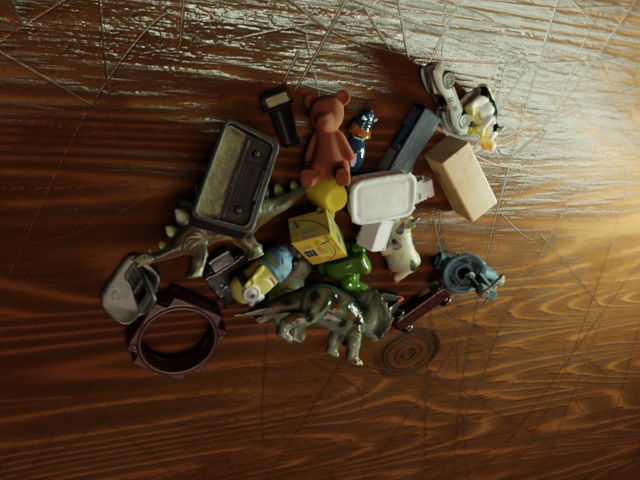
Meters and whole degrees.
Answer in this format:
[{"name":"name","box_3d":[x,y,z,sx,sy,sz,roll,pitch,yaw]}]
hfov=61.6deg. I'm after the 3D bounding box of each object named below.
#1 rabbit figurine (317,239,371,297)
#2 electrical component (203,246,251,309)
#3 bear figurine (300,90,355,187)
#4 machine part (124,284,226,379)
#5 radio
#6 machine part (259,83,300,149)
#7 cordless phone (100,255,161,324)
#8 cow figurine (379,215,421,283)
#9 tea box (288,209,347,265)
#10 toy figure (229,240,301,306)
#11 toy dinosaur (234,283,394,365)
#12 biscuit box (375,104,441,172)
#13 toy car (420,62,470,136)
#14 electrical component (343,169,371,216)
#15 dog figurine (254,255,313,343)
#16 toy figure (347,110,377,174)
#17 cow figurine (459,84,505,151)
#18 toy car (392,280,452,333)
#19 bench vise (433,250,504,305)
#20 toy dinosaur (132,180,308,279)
[{"name":"rabbit figurine","box_3d":[0.072,0.111,1.389,0.159,0.121,0.170,-27,117,-3]},{"name":"electrical component","box_3d":[-0.216,0.082,1.294,0.115,0.058,0.134,-35,121,-8]},{"name":"bear figurine","box_3d":[0.016,-0.229,1.205,0.120,0.132,0.195,2,115,10]},{"name":"machine part","box_3d":[-0.344,0.223,1.287,0.201,0.087,0.201,30,97,-30]},{"name":"radio","box_3d":[-0.177,-0.123,1.123,0.131,0.073,0.229,20,73,-15]},{"name":"machine part","box_3d":[-0.084,-0.272,1.206,0.084,0.039,0.138,-31,119,-17]},{"name":"cordless phone","box_3d":[-0.401,0.132,1.166,0.088,0.184,0.146,33,97,-35]},{"name":"cow figurine","box_3d":[0.212,0.004,1.423,0.127,0.086,0.194,-28,118,-2]},{"name":"tea box","box_3d":[-0.003,-0.004,1.276,0.098,0.068,0.169,-16,158,13]},{"name":"toy figure","box_3d":[-0.130,0.077,1.252,0.180,0.089,0.082,-47,121,-16]},{"name":"toy dinosaur","box_3d":[0.015,0.173,1.288,0.404,0.131,0.192,25,76,-22]},{"name":"biscuit box","box_3d":[0.217,-0.233,1.333,0.062,0.059,0.202,25,102,-28]},{"name":"toy car","box_3d":[0.308,-0.341,1.315,0.056,0.074,0.201,-36,121,-8]},{"name":"electrical component","box_3d":[0.099,-0.122,1.340,0.075,0.048,0.119,-11,116,-18]},{"name":"dog figurine","box_3d":[-0.059,0.147,1.351,0.190,0.121,0.172,-49,122,2]},{"name":"toy figure","box_3d":[0.088,-0.236,1.280,0.058,0.064,0.154,19,101,10]},{"name":"cow figurine","box_3d":[0.424,-0.313,1.383,0.098,0.068,0.167,-45,122,-6]},{"name":"toy car","box_3d":[0.292,0.189,1.555,0.202,0.053,0.089,-37,126,1]},{"name":"bench vise","box_3d":[0.429,0.109,1.481,0.223,0.241,0.128,30,103,-14]},{"name":"toy dinosaur","box_3d":[-0.191,-0.046,1.194,0.471,0.105,0.198,-21,97,-28]}]
